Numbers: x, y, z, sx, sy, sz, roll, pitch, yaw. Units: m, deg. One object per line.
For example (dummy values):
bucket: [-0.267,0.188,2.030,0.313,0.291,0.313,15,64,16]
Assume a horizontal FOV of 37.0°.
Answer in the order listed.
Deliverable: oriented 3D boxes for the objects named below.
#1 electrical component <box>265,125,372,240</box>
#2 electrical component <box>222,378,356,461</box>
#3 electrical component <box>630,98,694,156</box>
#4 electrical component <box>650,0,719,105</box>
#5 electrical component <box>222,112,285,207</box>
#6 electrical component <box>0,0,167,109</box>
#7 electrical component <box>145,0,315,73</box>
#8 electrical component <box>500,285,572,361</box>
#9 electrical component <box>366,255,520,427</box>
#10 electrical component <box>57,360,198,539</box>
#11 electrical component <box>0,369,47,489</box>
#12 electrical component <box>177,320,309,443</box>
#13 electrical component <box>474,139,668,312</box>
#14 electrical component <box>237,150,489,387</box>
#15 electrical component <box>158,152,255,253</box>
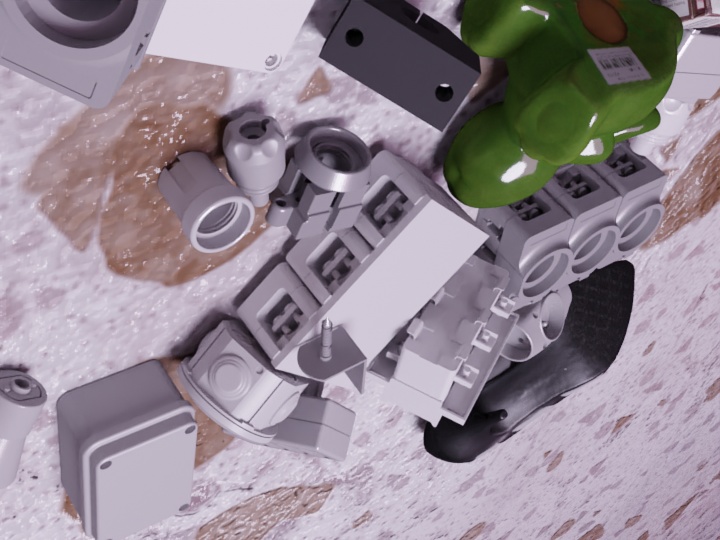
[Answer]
electrical component: [-0.022,-0.054,0.655,0.066,0.048,0.055,-15,148,-35]
electrical component: [-0.048,0.094,0.795,0.047,0.083,0.075,39,61,-58]
electrical component: [0.232,-0.119,0.844,0.043,0.043,0.062,-17,143,-33]
electrical component: [0.216,-0.157,0.760,0.096,0.061,0.061,-7,136,-42]
electrical component: [-0.060,-0.060,0.617,0.035,0.035,0.061,-28,149,-20]
electrical component: [-0.100,-0.161,0.368,0.105,0.060,0.186,24,120,-10]
electrical component: [-0.067,-0.150,0.473,0.109,0.056,0.108,-1,132,-46]
electrical component: [0.141,0.024,0.918,0.077,0.044,0.079,-45,126,-39]
electrical component: [0.066,0.046,0.791,0.121,0.079,0.063,-54,165,-45]
electrical component: [-0.156,0.125,0.726,0.078,0.057,0.113,-20,144,-29]
electrical component: [-0.214,0.092,0.640,0.044,0.044,0.065,7,121,-50]
electrical component: [-0.078,0.074,0.724,0.051,0.080,0.080,-51,148,7]
electrical component: [0.168,-0.034,0.864,0.150,0.061,0.089,-24,145,-25]
electrical component: [0.000,0.000,0.728,0.150,0.061,0.089,-47,148,12]
electrical component: [-0.087,-0.039,0.602,0.040,0.046,0.040,-27,147,-20]
